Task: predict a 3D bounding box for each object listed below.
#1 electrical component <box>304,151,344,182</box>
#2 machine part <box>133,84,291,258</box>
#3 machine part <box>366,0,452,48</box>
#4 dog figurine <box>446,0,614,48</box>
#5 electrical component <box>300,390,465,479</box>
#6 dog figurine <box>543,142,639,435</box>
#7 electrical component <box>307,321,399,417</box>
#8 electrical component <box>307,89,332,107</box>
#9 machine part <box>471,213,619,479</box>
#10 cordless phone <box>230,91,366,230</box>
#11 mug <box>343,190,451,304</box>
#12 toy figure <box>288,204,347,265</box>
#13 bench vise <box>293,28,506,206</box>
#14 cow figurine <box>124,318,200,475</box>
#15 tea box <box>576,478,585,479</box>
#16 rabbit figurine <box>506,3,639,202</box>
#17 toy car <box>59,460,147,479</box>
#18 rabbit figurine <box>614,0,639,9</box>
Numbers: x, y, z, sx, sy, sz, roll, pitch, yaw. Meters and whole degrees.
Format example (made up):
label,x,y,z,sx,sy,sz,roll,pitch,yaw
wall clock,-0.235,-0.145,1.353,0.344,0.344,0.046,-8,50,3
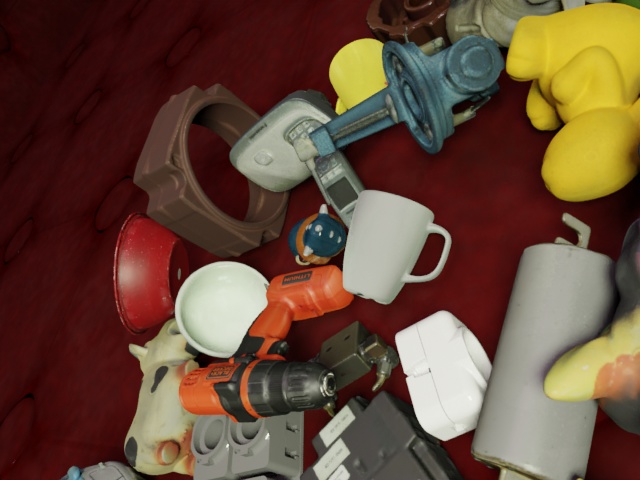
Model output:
label,x,y,z,sx,sy,sz,roll,pitch,yaw
electrical component,0.006,-0.130,0.736,0.119,0.047,0.075,-15,70,37
machine part,-0.134,-0.094,0.735,0.087,0.200,0.201,-16,51,39
machine part,0.154,-0.334,0.757,0.179,0.056,0.179,-24,47,28
dog figurine,0.203,-0.272,0.580,0.191,0.172,0.121,17,63,41
electrical component,0.050,0.199,0.455,0.115,0.058,0.134,-45,40,5
dog figurine,0.227,0.020,0.329,0.109,0.191,0.219,23,60,43
electrical component,0.028,0.129,0.543,0.102,0.045,0.078,-38,13,13
electrical component,-0.020,-0.207,0.853,0.063,0.021,0.094,-54,40,-2
machine part,0.172,0.092,0.404,0.079,0.079,0.243,1,61,44
cordless phone,-0.013,-0.078,0.673,0.146,0.184,0.089,-32,-2,35
mug,0.076,0.015,0.562,0.110,0.080,0.107,19,85,19
toy figure,-0.002,-0.004,0.611,0.154,0.058,0.064,173,93,-78
bench vise,0.082,-0.145,0.578,0.241,0.128,0.224,-26,18,0
cow figurine,-0.192,0.191,0.677,0.127,0.085,0.195,-15,52,28
tea box,0.161,0.243,0.308,0.098,0.068,0.169,24,80,49
rabbit figurine,0.245,-0.107,0.463,0.163,0.121,0.173,4,60,28
toy car,-0.246,0.314,0.622,0.162,0.109,0.103,18,57,40
rabbit figurine,0.325,-0.250,0.464,0.170,0.121,0.159,-160,64,-72
